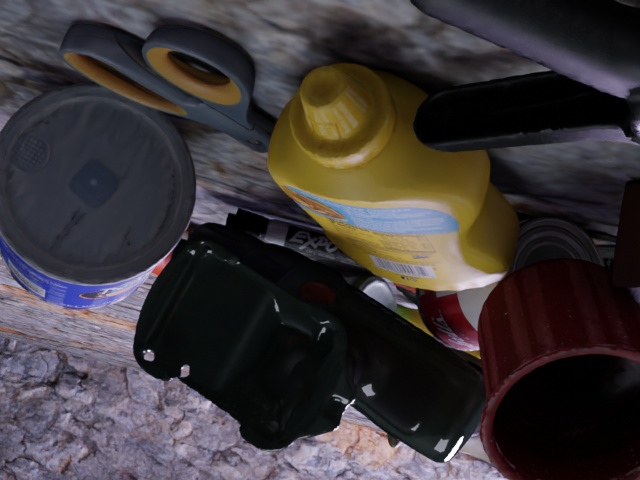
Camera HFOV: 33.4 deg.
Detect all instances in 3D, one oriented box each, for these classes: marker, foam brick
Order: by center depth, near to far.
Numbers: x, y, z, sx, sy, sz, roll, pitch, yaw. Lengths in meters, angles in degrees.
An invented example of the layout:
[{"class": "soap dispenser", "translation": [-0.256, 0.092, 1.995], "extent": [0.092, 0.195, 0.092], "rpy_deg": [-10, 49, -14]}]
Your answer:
[{"class": "foam brick", "translation": [0.178, 0.009, 0.490], "extent": [0.053, 0.051, 0.078], "rpy_deg": [0, 161, 47]}, {"class": "marker", "translation": [-0.005, 0.001, 0.726], "extent": [0.121, 0.020, 0.020], "rpy_deg": [15, 167, -2]}]

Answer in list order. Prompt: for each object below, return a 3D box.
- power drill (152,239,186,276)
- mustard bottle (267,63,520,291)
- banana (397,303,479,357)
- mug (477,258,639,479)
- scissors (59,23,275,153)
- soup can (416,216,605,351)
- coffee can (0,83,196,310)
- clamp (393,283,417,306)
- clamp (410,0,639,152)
[{"class": "power drill", "translation": [-0.116, 0.025, 0.869], "extent": [0.187, 0.057, 0.185], "rpy_deg": [22, 162, -39]}, {"class": "mustard bottle", "translation": [0.029, -0.028, 0.477], "extent": [0.096, 0.058, 0.191], "rpy_deg": [12, 168, 21]}, {"class": "banana", "translation": [0.136, 0.076, 0.851], "extent": [0.069, 0.037, 0.198], "rpy_deg": [24, 164, -38]}, {"class": "mug", "translation": [0.122, 0.072, 0.516], "extent": [0.093, 0.081, 0.117], "rpy_deg": [-9, 122, 8]}, {"class": "scissors", "translation": [-0.026, -0.057, 0.510], "extent": [0.201, 0.016, 0.096], "rpy_deg": [22, 165, -33]}, {"class": "soup can", "translation": [0.107, 0.027, 0.608], "extent": [0.068, 0.068, 0.102], "rpy_deg": [18, 166, -17]}, {"class": "coffee can", "translation": [-0.129, -0.018, 0.594], "extent": [0.102, 0.103, 0.140], "rpy_deg": [17, 167, -12]}, {"class": "clamp", "translation": [0.152, 0.053, 0.709], "extent": [0.209, 0.036, 0.165], "rpy_deg": [26, 151, -14]}, {"class": "clamp", "translation": [0.106, -0.048, 0.353], "extent": [0.171, 0.039, 0.120], "rpy_deg": [13, 169, 3]}]
